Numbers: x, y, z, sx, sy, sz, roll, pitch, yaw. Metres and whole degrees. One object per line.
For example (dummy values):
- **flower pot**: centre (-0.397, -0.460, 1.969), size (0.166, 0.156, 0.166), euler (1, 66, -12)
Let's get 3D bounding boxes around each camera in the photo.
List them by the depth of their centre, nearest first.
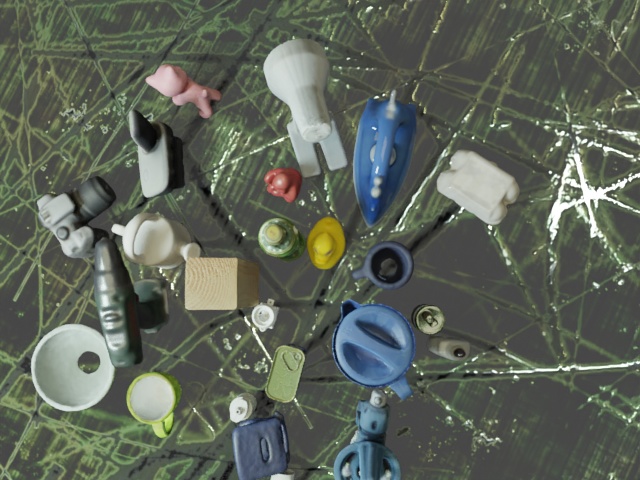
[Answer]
- **camera**: centre (-0.477, -0.055, 1.148), size (0.137, 0.101, 0.143), euler (-36, 84, 0)

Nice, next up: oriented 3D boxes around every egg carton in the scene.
- **egg carton**: centre (0.310, -0.105, 1.122), size (0.150, 0.069, 0.107), euler (34, 88, 6)

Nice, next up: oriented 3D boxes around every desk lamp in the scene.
- **desk lamp**: centre (-0.019, -0.244, 1.081), size (0.118, 0.213, 0.203), euler (-18, 84, 2)

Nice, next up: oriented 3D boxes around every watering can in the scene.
- **watering can**: centre (-0.312, 0.000, 1.087), size (0.172, 0.194, 0.101), euler (-5, 84, 3)

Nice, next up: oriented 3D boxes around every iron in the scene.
- **iron**: centre (0.120, -0.156, 1.101), size (0.118, 0.141, 0.258), euler (9, 86, 4)

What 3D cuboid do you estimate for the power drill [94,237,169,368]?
- **power drill**: centre (-0.355, 0.117, 1.072), size (0.075, 0.208, 0.230), euler (-9, 84, 3)

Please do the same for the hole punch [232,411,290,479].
- **hole punch**: centre (-0.110, 0.394, 1.092), size (0.101, 0.091, 0.109), euler (-10, 84, 3)

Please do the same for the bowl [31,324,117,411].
- **bowl**: centre (-0.473, 0.248, 1.134), size (0.167, 0.075, 0.167), euler (0, 85, 3)

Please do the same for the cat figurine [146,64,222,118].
- **cat figurine**: centre (-0.275, -0.309, 1.150), size (0.127, 0.118, 0.067), euler (22, 87, 5)

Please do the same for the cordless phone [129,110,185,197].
- **cordless phone**: centre (-0.333, -0.166, 1.107), size (0.094, 0.185, 0.148), euler (-10, 84, 3)

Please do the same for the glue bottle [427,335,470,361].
- **glue bottle**: centre (0.242, 0.200, 1.047), size (0.078, 0.173, 0.037), euler (8, 85, 5)

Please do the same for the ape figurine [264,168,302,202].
- **ape figurine**: centre (-0.072, -0.113, 1.134), size (0.076, 0.092, 0.078), euler (-29, 84, 1)

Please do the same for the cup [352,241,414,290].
- **cup**: centre (0.120, 0.055, 1.106), size (0.117, 0.095, 0.092), euler (-18, 84, 2)

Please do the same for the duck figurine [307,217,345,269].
- **duck figurine**: centre (0.010, 0.004, 1.122), size (0.077, 0.086, 0.105), euler (10, 86, 5)

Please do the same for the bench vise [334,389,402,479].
- **bench vise**: centre (0.079, 0.380, 1.017), size (0.121, 0.220, 0.207), euler (-9, 84, 3)
